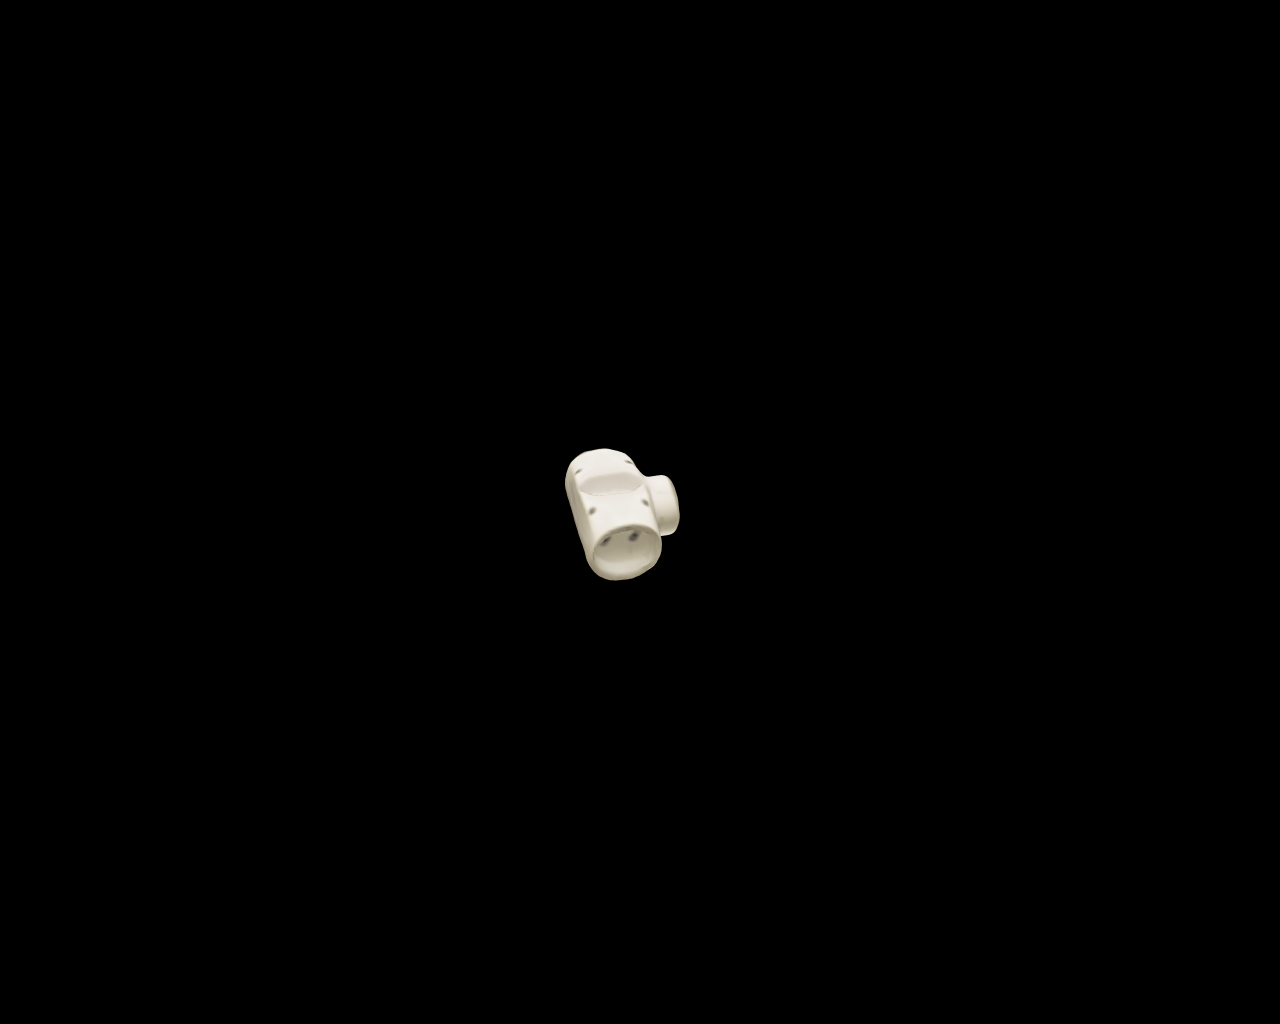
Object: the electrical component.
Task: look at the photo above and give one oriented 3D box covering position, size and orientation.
[{"bbox_3d":[0.001,-0.003,0.650,0.079,0.043,0.077,-8,40,-10],"label":"electrical component"}]
